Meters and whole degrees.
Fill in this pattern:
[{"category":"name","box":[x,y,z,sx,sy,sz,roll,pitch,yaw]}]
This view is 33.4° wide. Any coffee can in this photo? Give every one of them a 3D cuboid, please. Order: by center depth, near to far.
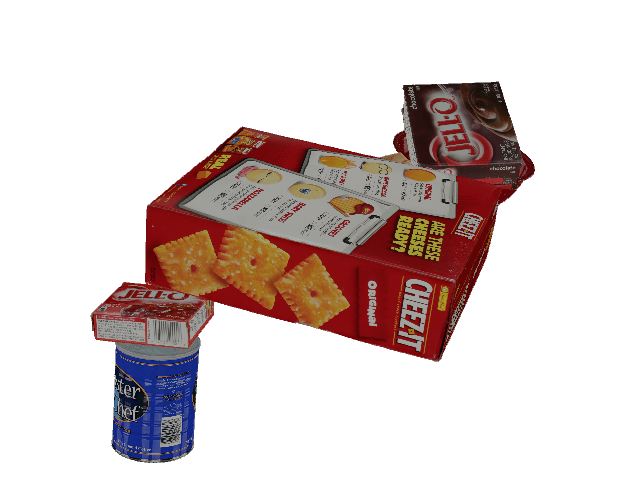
[{"category":"coffee can","box":[-0.202,0.185,1.307,0.103,0.140,0.103,5,16,-2]}]

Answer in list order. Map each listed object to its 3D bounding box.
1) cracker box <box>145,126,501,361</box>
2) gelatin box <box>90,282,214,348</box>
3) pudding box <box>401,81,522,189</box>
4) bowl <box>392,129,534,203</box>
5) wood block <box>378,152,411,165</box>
[{"category":"cracker box","box":[0.006,-0.004,0.763,0.214,0.072,0.164,15,29,14]},{"category":"gelatin box","box":[-0.146,0.064,0.940,0.089,0.030,0.073,4,20,12]},{"category":"pudding box","box":[0.122,-0.092,0.942,0.090,0.039,0.113,-2,44,-4]},{"category":"bowl","box":[0.156,-0.075,1.207,0.162,0.055,0.162,8,26,-4]},{"category":"wood block","box":[0.009,-0.011,1.094,0.205,0.090,0.091,-15,40,-21]}]
